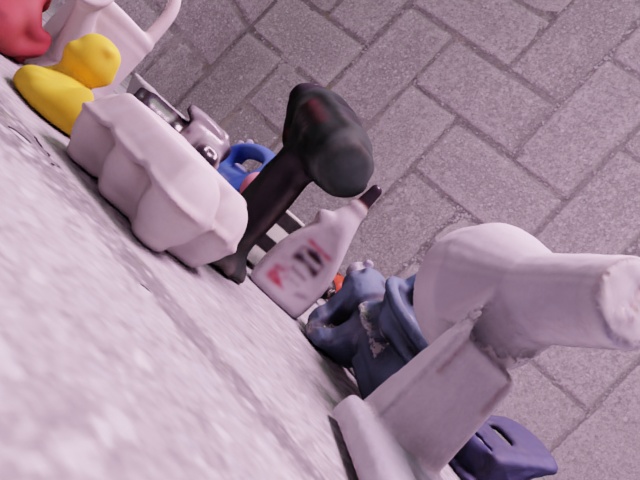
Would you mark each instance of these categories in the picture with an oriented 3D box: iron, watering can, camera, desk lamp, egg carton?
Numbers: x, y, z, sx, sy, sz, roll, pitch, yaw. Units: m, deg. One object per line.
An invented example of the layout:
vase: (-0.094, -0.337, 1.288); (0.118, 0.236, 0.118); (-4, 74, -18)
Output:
iron: (-0.140, -0.121, 1.027); (0.119, 0.141, 0.257); (43, 1, -43)
watering can: (-0.241, -0.247, 0.661); (0.101, 0.194, 0.172); (43, 1, -28)
camera: (-0.195, -0.140, 0.759); (0.137, 0.100, 0.143); (43, 1, -22)
desk lamp: (0.118, 0.085, 0.401); (0.118, 0.213, 0.203); (43, 1, -12)
egg carton: (-0.124, -0.046, 0.449); (0.150, 0.069, 0.107); (44, 1, 23)

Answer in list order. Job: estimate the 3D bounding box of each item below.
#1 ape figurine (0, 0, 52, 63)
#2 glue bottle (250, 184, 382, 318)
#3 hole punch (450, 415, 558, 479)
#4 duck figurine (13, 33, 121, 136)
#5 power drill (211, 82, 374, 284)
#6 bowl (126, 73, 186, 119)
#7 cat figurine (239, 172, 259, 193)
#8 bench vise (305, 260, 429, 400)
ape figurine: (-0.304, -0.235, 0.581); (0.078, 0.092, 0.076); (43, 1, 0)
glue bottle: (0.006, 0.002, 0.640); (0.078, 0.173, 0.037); (43, 1, -10)
hole punch: (0.203, 0.245, 0.666); (0.101, 0.091, 0.108); (43, 1, -25)
duck figurine: (-0.216, -0.146, 0.514); (0.078, 0.086, 0.104); (43, 1, -43)
power drill: (-0.043, -0.068, 0.573); (0.076, 0.208, 0.229); (43, 1, -31)
bowl: (-0.251, -0.179, 0.910); (0.167, 0.074, 0.167); (44, 1, 0)
cat figurine: (-0.099, -0.064, 0.869); (0.067, 0.117, 0.128); (43, 1, -6)
bench vise: (0.092, 0.053, 0.568); (0.206, 0.219, 0.122); (44, 1, 38)
